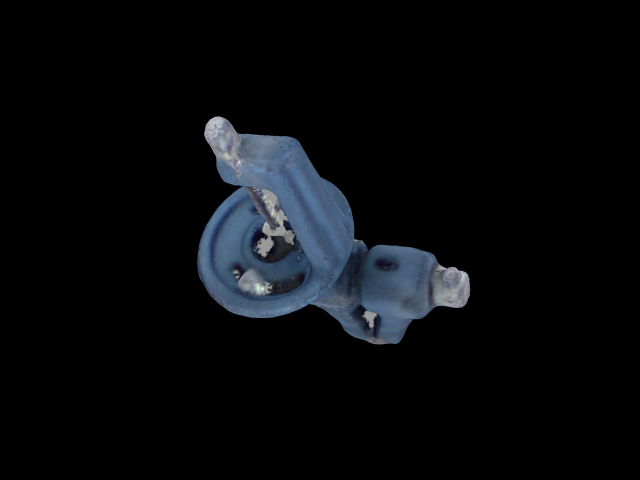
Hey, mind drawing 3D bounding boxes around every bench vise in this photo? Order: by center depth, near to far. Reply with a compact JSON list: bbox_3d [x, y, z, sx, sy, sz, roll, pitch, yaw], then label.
[{"bbox_3d":[0.003,-0.009,0.405,0.207,0.220,0.121,-3,63,-1],"label":"bench vise"}]
